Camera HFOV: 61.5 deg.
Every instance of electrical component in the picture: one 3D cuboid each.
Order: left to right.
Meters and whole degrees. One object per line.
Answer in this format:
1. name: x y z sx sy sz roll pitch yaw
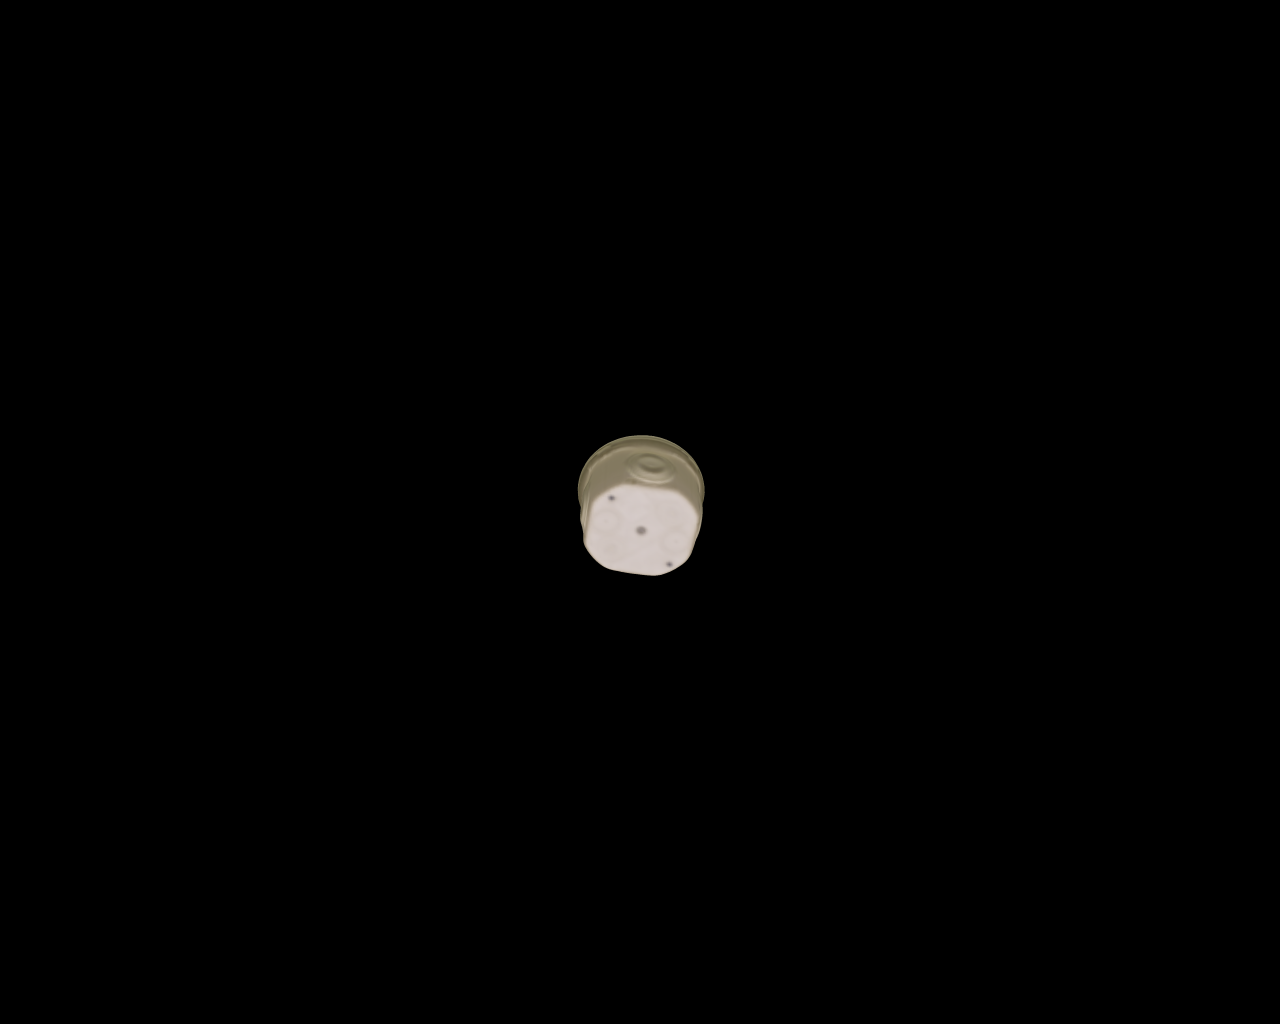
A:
1. electrical component: 0.001 -0.003 0.650 0.080 0.080 0.051 0 34 0
